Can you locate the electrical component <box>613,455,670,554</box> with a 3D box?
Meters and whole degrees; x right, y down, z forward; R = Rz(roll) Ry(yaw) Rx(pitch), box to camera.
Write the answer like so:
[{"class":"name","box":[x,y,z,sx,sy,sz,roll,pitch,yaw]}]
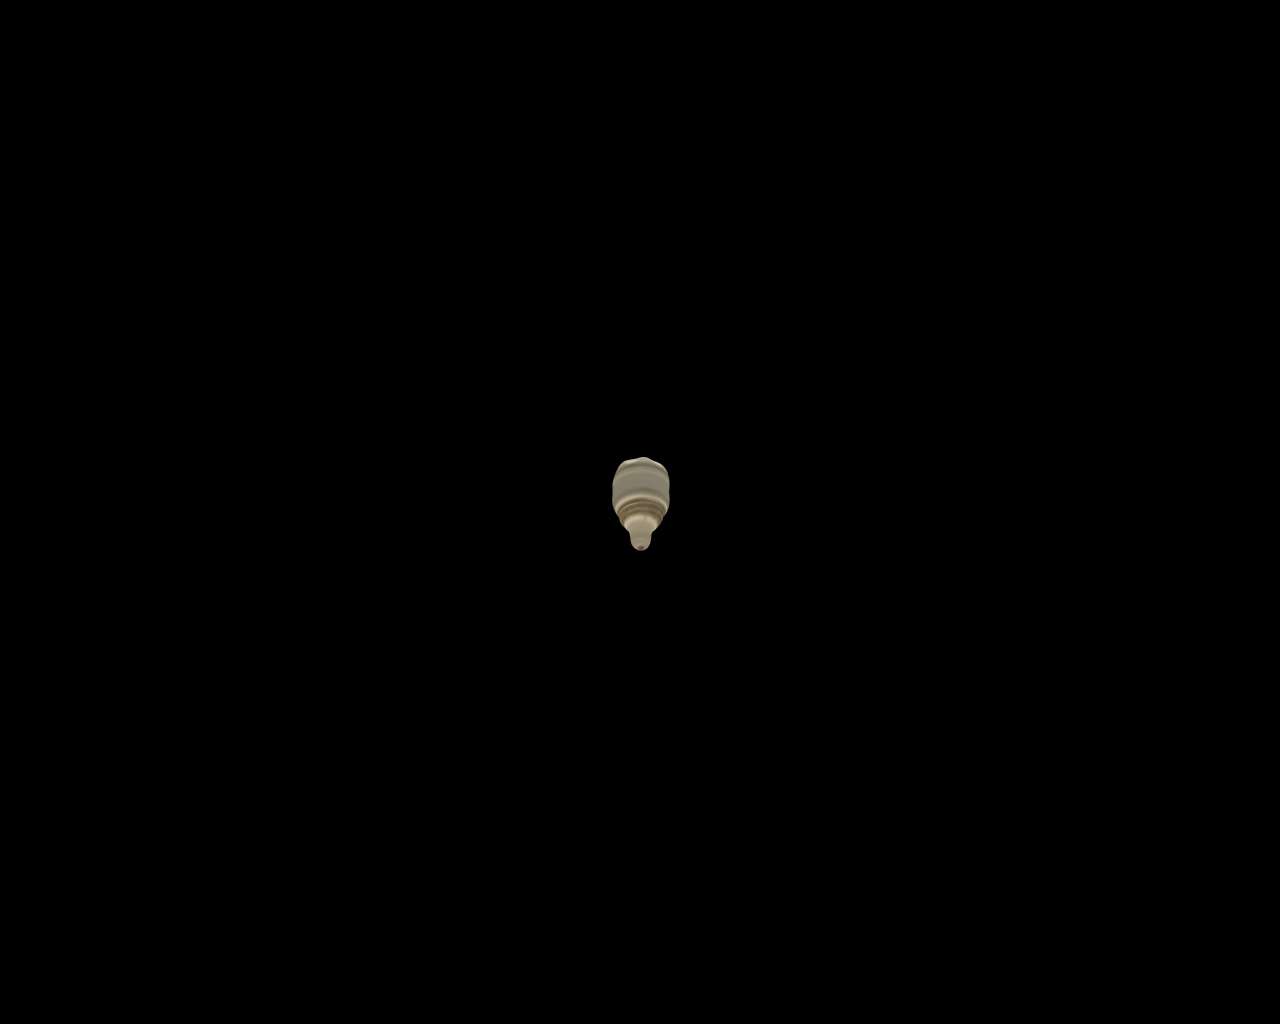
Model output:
[{"class":"electrical component","box":[0.001,-0.003,0.650,0.035,0.061,0.035,0,-38,0]}]
